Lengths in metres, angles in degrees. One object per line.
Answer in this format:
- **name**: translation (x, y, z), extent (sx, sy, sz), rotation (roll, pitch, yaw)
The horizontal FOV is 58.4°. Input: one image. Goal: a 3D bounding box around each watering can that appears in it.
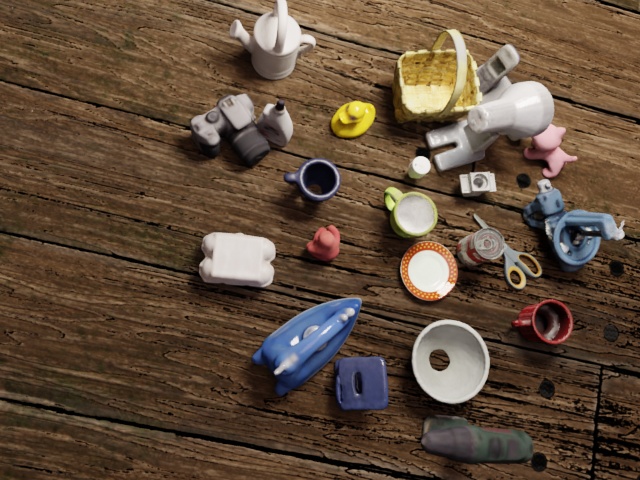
- **watering can**: translation (-0.098, -0.424, 1.201), extent (0.173, 0.194, 0.101), rotation (-20, 83, -13)

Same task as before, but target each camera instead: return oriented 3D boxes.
- **camera**: translation (-0.178, -0.221, 1.195), extent (0.143, 0.100, 0.137), rotation (-35, 86, -14)

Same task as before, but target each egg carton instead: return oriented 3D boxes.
- **egg carton**: translation (-0.166, 0.040, 1.161), extent (0.150, 0.069, 0.107), rotation (5, 78, -9)

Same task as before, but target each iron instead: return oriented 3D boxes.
- **iron**: translation (-0.004, 0.188, 1.122), extent (0.258, 0.141, 0.118), rotation (-38, 87, -15)

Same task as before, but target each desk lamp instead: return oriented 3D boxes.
- **desk lamp**: translation (0.364, -0.244, 1.236), extent (0.203, 0.213, 0.118), rotation (-20, 82, -13)

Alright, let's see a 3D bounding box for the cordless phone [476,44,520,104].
- **cordless phone**: translation (0.403, -0.339, 1.276), extent (0.094, 0.185, 0.147), rotation (-35, 86, -14)

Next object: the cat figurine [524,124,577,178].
- **cat figurine**: translation (0.528, -0.214, 1.307), extent (0.128, 0.117, 0.067), rotation (41, 75, 0)

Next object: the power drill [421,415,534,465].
- **power drill**: translation (0.274, 0.385, 1.096), extent (0.230, 0.208, 0.075), rotation (6, 78, -8)

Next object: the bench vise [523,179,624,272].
- **bench vise**: translation (0.531, -0.034, 1.219), extent (0.207, 0.219, 0.121), rotation (44, 75, 1)

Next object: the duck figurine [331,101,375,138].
- **duck figurine**: translation (0.078, -0.276, 1.258), extent (0.105, 0.086, 0.077), rotation (-27, 84, -14)

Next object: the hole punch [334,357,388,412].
- **hole punch**: translation (0.081, 0.288, 1.143), extent (0.101, 0.091, 0.109), rotation (-1, 79, -10)

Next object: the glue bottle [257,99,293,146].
- **glue bottle**: translation (-0.089, -0.249, 1.179), extent (0.078, 0.173, 0.037), rotation (25, 76, -4)

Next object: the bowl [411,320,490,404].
- **bowl**: translation (0.260, 0.252, 1.190), extent (0.167, 0.074, 0.167), rotation (2, 78, -9)

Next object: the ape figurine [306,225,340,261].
- **ape figurine**: translation (0.011, 0.004, 1.187), extent (0.078, 0.092, 0.076), rotation (-20, 83, -13)

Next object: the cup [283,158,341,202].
- **cup**: translation (-0.021, -0.116, 1.204), extent (0.118, 0.095, 0.092), rotation (3, 78, -9)
